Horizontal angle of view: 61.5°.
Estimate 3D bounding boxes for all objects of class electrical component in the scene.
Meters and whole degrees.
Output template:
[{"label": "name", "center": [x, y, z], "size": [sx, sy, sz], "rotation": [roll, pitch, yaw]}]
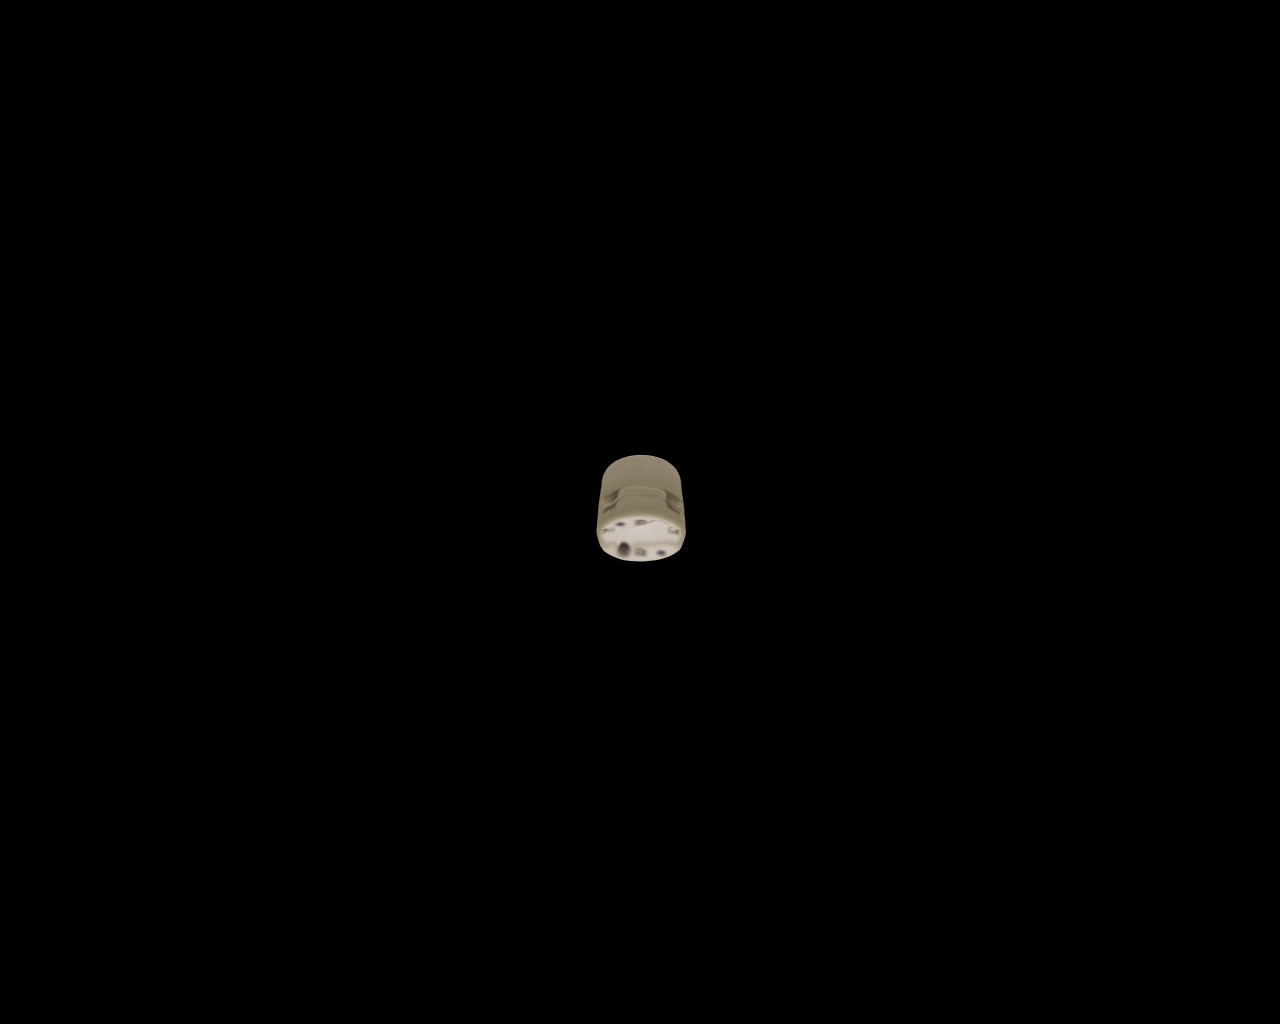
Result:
[{"label": "electrical component", "center": [0.001, -0.003, 0.650], "size": [0.055, 0.047, 0.055], "rotation": [0, -35, 0]}]
